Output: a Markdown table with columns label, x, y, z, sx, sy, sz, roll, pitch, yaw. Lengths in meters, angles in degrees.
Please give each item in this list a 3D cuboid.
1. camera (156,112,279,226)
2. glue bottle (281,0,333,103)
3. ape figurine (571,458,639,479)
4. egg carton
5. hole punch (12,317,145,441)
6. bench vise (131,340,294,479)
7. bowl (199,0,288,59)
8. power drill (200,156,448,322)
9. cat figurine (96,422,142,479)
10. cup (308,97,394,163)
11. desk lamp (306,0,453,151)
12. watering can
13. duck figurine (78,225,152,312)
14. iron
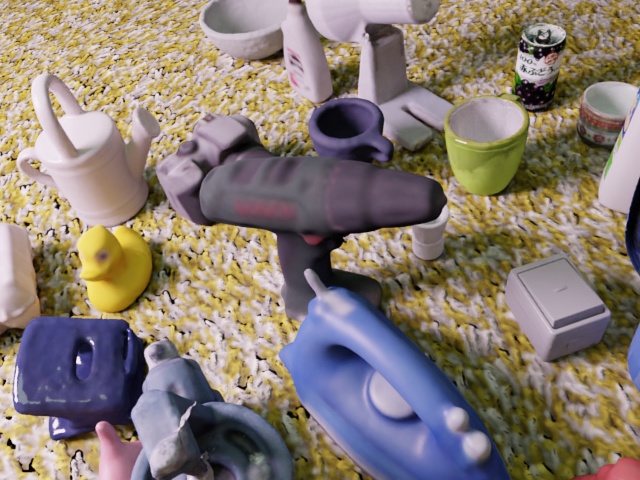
| label | x | y | z | sx | sy | sz | roll | pitch | yaw |
| --- | --- | --- | --- | --- | --- | --- | --- | --- | --- |
| camera | -0.108 | -0.086 | 0.707 | 0.136 | 0.101 | 0.143 | 32 | 63 | 31 |
| glue bottle | -0.026 | -0.280 | 0.805 | 0.037 | 0.173 | 0.078 | -38 | 54 | -20 |
| ape figurine | 0.226 | 0.192 | 0.425 | 0.077 | 0.092 | 0.076 | 13 | 54 | 20 |
| egg carton | -0.383 | 0.049 | 0.664 | 0.107 | 0.069 | 0.150 | -24 | 51 | -10 |
| hole punch | -0.230 | 0.125 | 0.560 | 0.101 | 0.091 | 0.108 | -13 | 50 | -1 |
| bench vise | -0.108 | 0.155 | 0.430 | 0.206 | 0.220 | 0.122 | 33 | 63 | 31 |
| bowl | -0.107 | -0.347 | 0.939 | 0.167 | 0.075 | 0.167 | -5 | 50 | 6 |
| power drill | 0.005 | 0.002 | 0.544 | 0.229 | 0.209 | 0.076 | 12 | 54 | 19 |
| cat figurine | -0.167 | 0.210 | 0.461 | 0.067 | 0.118 | 0.127 | -15 | 50 | -2 |
| cup | 0.046 | -0.108 | 0.702 | 0.117 | 0.095 | 0.092 | 34 | 63 | 31 |
| desk lamp | 0.087 | -0.260 | 0.743 | 0.118 | 0.214 | 0.202 | -36 | 54 | -19 |
| watering can | -0.285 | -0.118 | 0.703 | 0.173 | 0.194 | 0.100 | -29 | 52 | -14 |
| duck figurine | -0.240 | 0.018 | 0.653 | 0.077 | 0.086 | 0.104 | 0 | 51 | 10 |
| iron | 0.071 | 0.129 | 0.472 | 0.119 | 0.142 | 0.257 | -38 | 54 | -20 |
